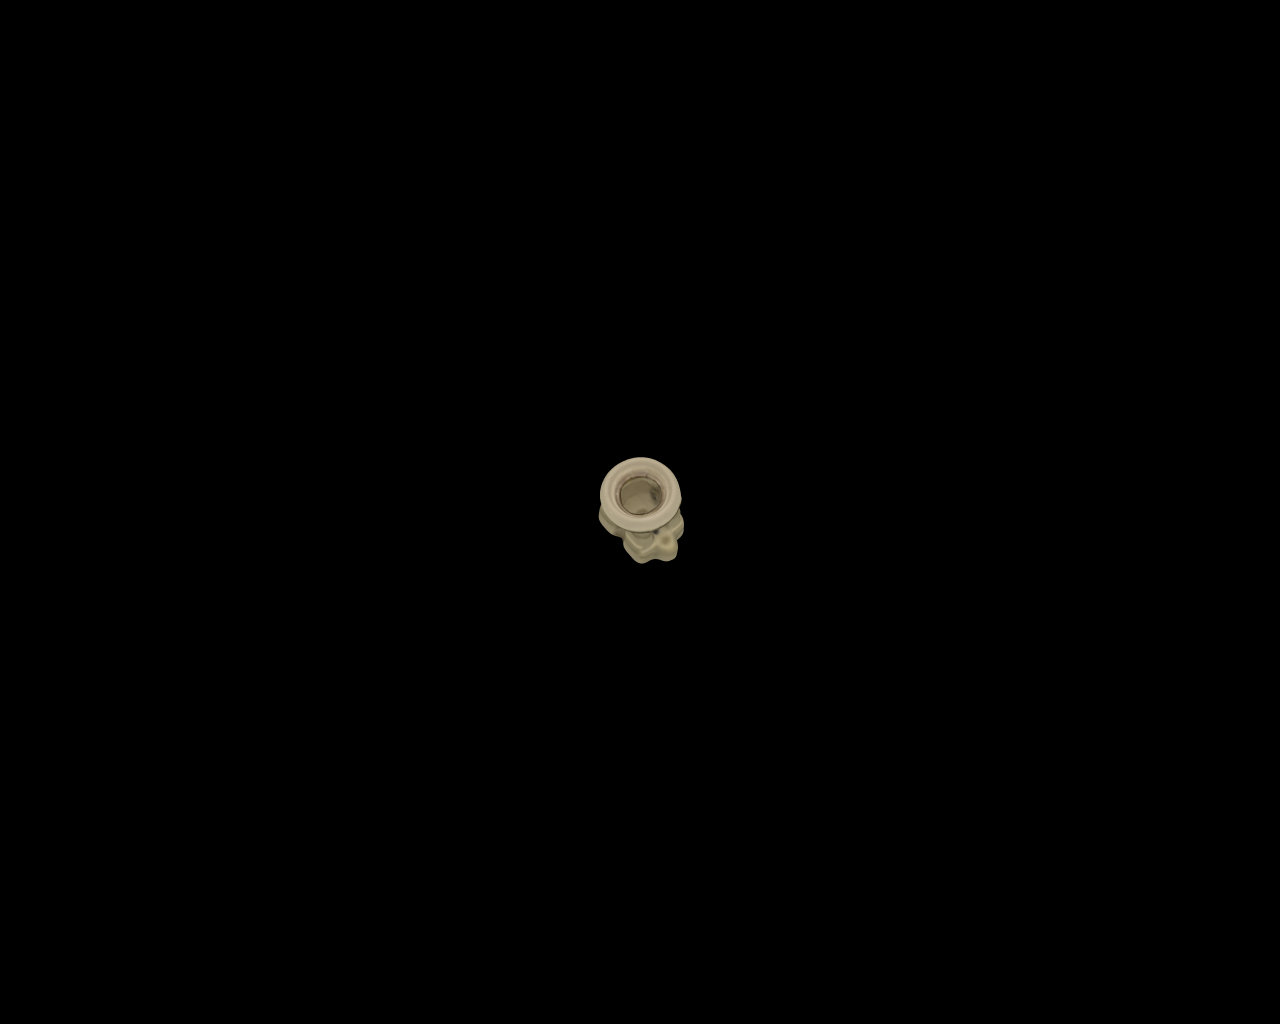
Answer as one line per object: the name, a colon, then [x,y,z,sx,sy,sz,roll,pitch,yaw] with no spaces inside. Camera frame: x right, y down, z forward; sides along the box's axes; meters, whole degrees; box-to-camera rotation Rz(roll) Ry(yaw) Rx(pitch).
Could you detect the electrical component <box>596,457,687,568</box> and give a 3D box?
electrical component: [0.001,-0.003,0.650,0.048,0.066,0.055,-38,-19,-16]
